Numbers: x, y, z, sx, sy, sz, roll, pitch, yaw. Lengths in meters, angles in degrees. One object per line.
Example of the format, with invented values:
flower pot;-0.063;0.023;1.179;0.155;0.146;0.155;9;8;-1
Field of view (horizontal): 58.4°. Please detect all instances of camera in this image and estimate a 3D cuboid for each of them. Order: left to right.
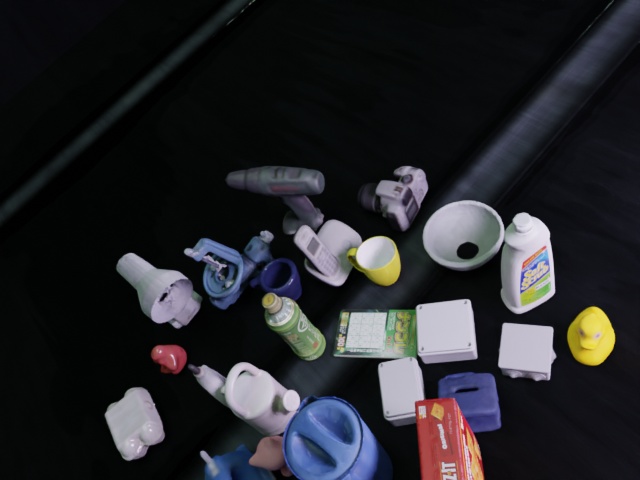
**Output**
camera;0.163;-0.111;1.340;0.136;0.101;0.143;16;65;32

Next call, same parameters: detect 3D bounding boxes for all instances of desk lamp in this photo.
desk lamp;-0.372;0.123;1.344;0.202;0.214;0.118;28;72;37

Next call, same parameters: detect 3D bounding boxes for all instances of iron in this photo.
iron;-0.129;0.483;1.023;0.119;0.142;0.257;-42;50;-7

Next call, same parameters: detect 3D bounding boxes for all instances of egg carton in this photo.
egg carton;-0.404;0.400;1.255;0.107;0.070;0.150;-40;50;-6

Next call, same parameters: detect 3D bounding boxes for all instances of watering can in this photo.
watering can;-0.120;0.303;1.113;0.172;0.195;0.101;-17;52;13

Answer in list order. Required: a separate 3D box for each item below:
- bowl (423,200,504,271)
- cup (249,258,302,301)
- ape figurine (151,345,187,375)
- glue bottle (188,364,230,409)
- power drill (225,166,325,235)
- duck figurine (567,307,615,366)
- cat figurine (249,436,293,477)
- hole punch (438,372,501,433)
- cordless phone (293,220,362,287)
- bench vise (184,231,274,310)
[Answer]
bowl;0.305;0.003;1.211;0.167;0.075;0.167;-12;53;17
cup;-0.093;0.105;1.307;0.117;0.095;0.091;-16;52;14
ape figurine;-0.353;0.269;1.311;0.076;0.092;0.077;-42;50;-8
glue bottle;-0.224;0.292;1.182;0.037;0.174;0.077;-45;51;-10
power drill;-0.085;-0.101;1.376;0.229;0.209;0.075;-6;55;21
duck figurine;0.479;0.159;1.013;0.077;0.086;0.104;7;60;29
cat figurine;-0.062;0.399;1.068;0.127;0.118;0.067;-9;54;19
hole punch;0.261;0.283;1.021;0.108;0.091;0.101;-11;53;17
cordless phone;0.012;0.005;1.271;0.093;0.186;0.148;10;62;30
bench vise;-0.212;0.038;1.327;0.121;0.220;0.208;20;67;34
